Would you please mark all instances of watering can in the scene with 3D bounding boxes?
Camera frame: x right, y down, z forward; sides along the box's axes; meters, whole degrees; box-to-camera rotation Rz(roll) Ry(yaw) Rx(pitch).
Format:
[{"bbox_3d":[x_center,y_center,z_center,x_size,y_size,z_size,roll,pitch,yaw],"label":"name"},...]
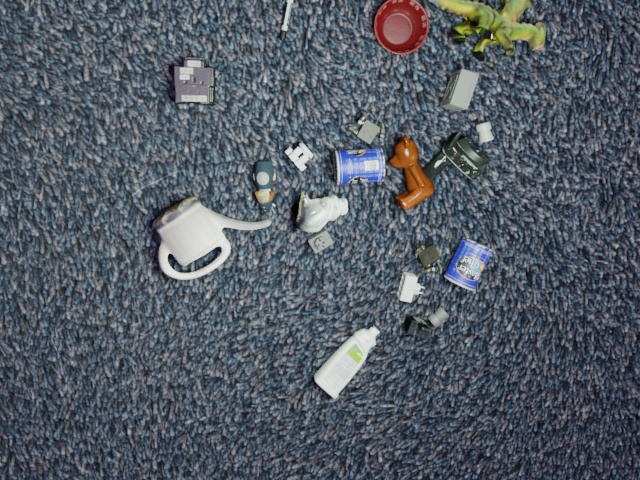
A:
[{"bbox_3d":[-0.335,-0.031,1.509,0.347,0.105,0.223,-33,100,2],"label":"watering can"}]

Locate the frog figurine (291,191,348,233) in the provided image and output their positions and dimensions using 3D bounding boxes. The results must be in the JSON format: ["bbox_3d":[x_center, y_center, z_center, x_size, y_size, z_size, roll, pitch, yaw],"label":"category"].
[{"bbox_3d":[0.005,-0.077,1.534,0.159,0.126,0.134,10,132,-16],"label":"frog figurine"}]

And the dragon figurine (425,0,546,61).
[{"bbox_3d":[0.503,-0.677,1.512,0.408,0.122,0.245,36,77,-12],"label":"dragon figurine"}]
